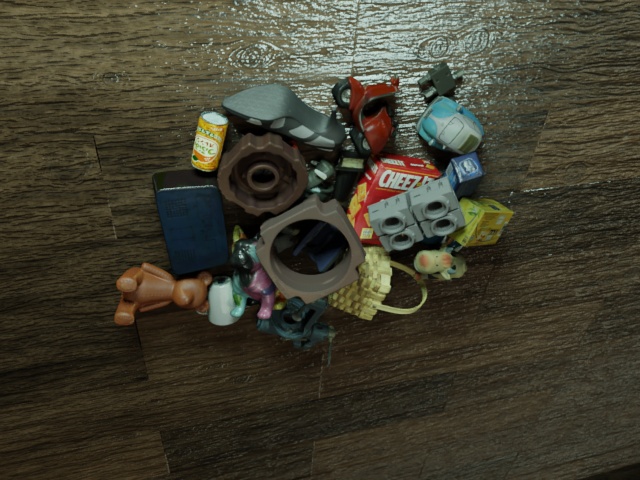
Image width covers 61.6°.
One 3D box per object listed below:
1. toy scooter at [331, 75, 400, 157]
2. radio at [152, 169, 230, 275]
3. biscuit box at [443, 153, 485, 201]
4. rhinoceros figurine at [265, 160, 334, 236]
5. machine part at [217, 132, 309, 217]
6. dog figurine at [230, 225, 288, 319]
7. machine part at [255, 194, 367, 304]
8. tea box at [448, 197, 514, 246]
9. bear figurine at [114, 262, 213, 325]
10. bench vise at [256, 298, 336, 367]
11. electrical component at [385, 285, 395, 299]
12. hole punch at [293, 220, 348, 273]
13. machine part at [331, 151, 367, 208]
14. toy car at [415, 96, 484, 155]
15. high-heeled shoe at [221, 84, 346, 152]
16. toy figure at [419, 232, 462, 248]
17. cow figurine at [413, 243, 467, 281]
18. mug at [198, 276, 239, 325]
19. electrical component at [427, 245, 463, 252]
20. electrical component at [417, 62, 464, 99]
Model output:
[{"bbox_3d":[0.113,-0.263,1.094,0.135,0.075,0.183,-27,128,1],"label":"toy scooter"},{"bbox_3d":[-0.270,-0.039,1.143,0.131,0.073,0.229,-10,132,-13],"label":"radio"},{"bbox_3d":[0.314,-0.124,1.231,0.063,0.059,0.202,-16,162,-6],"label":"biscuit box"},{"bbox_3d":[-0.039,-0.097,1.182,0.190,0.073,0.112,-41,119,19],"label":"rhinoceros figurine"},{"bbox_3d":[-0.113,-0.130,1.073,0.179,0.056,0.179,-3,131,-4],"label":"machine part"},{"bbox_3d":[-0.145,0.066,1.254,0.109,0.191,0.219,6,107,21],"label":"dog figurine"},{"bbox_3d":[-0.019,0.019,1.146,0.201,0.087,0.201,-27,113,11],"label":"machine part"},{"bbox_3d":[0.376,-0.043,1.269,0.169,0.068,0.098,1,122,-49],"label":"tea box"},{"bbox_3d":[-0.344,0.124,1.201,0.196,0.132,0.120,11,109,-9],"label":"bear figurine"},{"bbox_3d":[-0.039,0.206,1.384,0.223,0.129,0.240,23,139,-12],"label":"bench vise"},{"bbox_3d":[0.147,0.147,1.470,0.102,0.045,0.078,-38,159,16],"label":"electrical component"},{"bbox_3d":[-0.003,-0.004,1.241,0.092,0.116,0.142,31,110,-21],"label":"hole punch"},{"bbox_3d":[0.059,-0.137,1.203,0.084,0.039,0.138,-5,128,-26],"label":"machine part"},{"bbox_3d":[0.295,-0.230,1.166,0.161,0.103,0.109,24,118,-32],"label":"toy car"},{"bbox_3d":[-0.068,-0.231,1.076,0.249,0.086,0.145,6,158,-4],"label":"high-heeled shoe"},{"bbox_3d":[0.289,-0.013,1.297,0.154,0.064,0.057,11,88,-37],"label":"toy figure"},{"bbox_3d":[0.294,0.060,1.303,0.127,0.085,0.195,-12,167,39],"label":"cow figurine"},{"bbox_3d":[-0.248,0.141,1.303,0.110,0.081,0.107,1,119,-1],"label":"mug"},{"bbox_3d":[0.327,-0.027,1.377,0.134,0.058,0.115,24,115,-34],"label":"electrical component"},{"bbox_3d":[0.252,-0.336,1.116,0.094,0.021,0.063,-31,131,7],"label":"electrical component"}]
